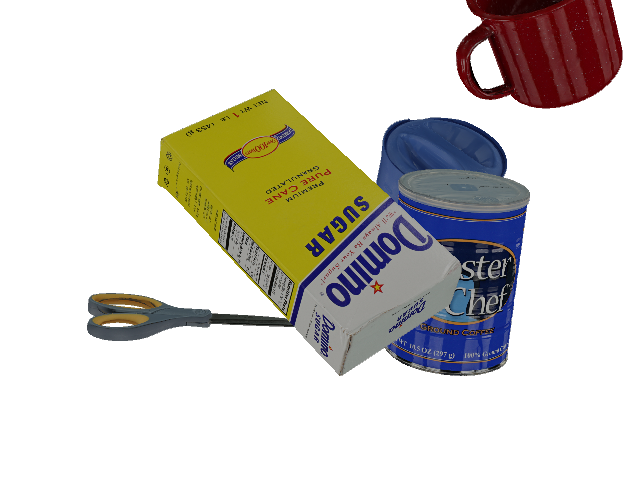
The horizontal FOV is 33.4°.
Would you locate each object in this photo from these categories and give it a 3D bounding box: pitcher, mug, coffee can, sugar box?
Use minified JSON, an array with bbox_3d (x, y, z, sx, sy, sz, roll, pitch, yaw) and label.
[{"bbox_3d":[0.116,-0.001,1.181,0.145,0.243,0.149,25,43,16],"label":"pitcher"},{"bbox_3d":[0.143,-0.136,0.711,0.117,0.081,0.093,-34,38,-7],"label":"mug"},{"bbox_3d":[0.107,0.023,0.854,0.103,0.140,0.103,4,18,-1],"label":"coffee can"},{"bbox_3d":[-0.009,-0.011,0.635,0.093,0.048,0.176,-30,59,-32],"label":"sugar box"}]

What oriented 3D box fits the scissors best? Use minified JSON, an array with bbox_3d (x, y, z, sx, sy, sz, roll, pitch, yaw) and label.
[{"bbox_3d":[-0.122,0.076,0.970,0.202,0.016,0.096,8,19,11],"label":"scissors"}]
